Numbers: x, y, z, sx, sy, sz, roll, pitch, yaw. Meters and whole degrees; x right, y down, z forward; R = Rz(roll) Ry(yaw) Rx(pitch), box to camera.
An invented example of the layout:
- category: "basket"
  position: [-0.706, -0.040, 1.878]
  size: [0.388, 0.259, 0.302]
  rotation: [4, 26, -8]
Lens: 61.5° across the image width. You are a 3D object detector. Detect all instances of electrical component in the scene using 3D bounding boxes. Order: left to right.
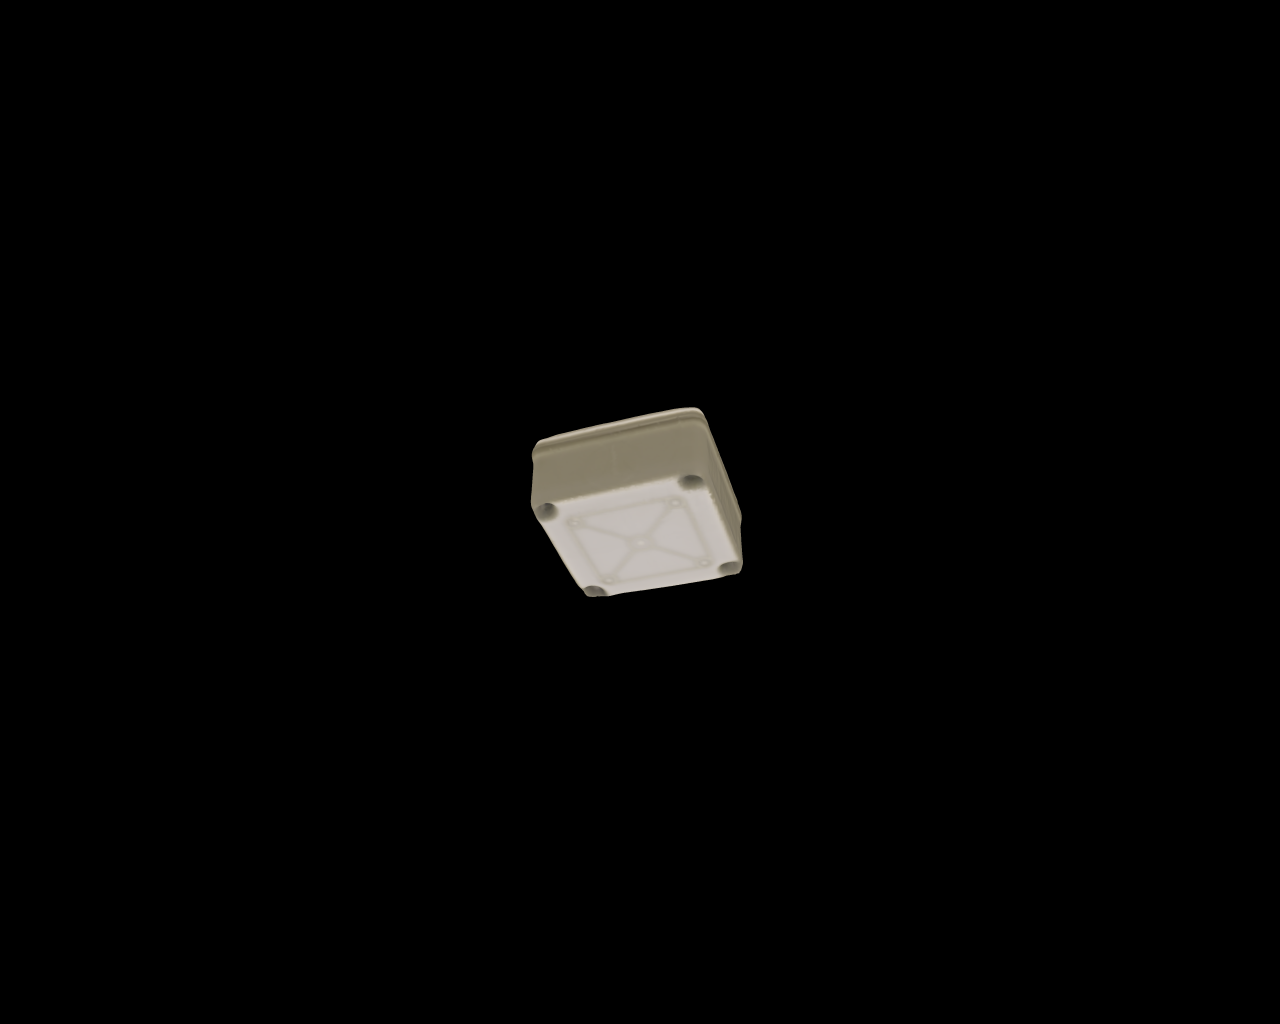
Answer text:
- category: "electrical component"
  position: [0.001, -0.003, 0.650]
  size: [0.109, 0.056, 0.108]
  rotation: [-11, -39, 13]
